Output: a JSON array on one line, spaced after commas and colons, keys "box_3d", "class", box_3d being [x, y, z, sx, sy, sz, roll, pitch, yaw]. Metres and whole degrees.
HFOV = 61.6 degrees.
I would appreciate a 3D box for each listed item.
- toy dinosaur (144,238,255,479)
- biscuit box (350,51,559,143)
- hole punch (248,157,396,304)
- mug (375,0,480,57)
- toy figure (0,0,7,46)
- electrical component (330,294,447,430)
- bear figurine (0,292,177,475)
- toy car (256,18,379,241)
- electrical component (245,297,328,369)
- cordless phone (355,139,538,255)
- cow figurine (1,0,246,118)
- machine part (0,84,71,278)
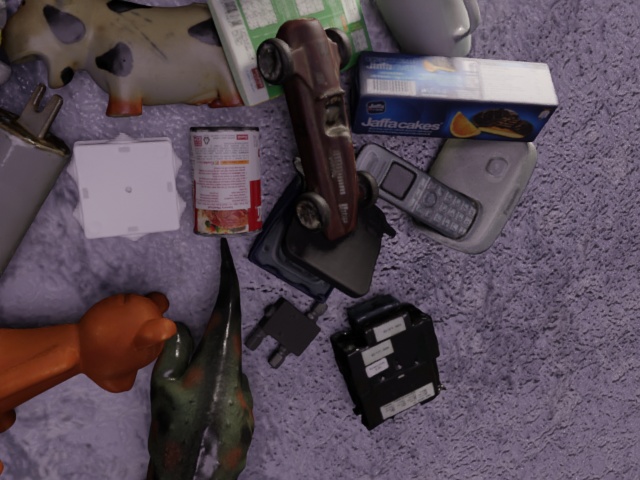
[{"box_3d": [-0.112, 0.208, 0.505, 0.131, 0.192, 0.404, -1, 102, -22], "class": "toy dinosaur"}, {"box_3d": [0.133, -0.145, 0.555, 0.203, 0.062, 0.059, 2, 63, -4], "class": "biscuit box"}, {"box_3d": [-0.001, -0.002, 0.568, 0.142, 0.092, 0.116, 32, 60, -20], "class": "hole punch"}, {"box_3d": [0.120, -0.228, 0.548, 0.081, 0.110, 0.107, -48, 127, -16], "class": "mug"}, {"box_3d": [-0.298, -0.182, 0.350, 0.180, 0.082, 0.089, 37, 94, -23], "class": "toy figure"}, {"box_3d": [0.079, 0.135, 0.630, 0.115, 0.058, 0.134, -20, 107, -17], "class": "electrical component"}, {"box_3d": [-0.229, 0.119, 0.487, 0.196, 0.120, 0.131, -7, 107, -24], "class": "bear figurine"}, {"box_3d": [0.006, -0.099, 0.494, 0.089, 0.053, 0.202, -26, 109, -43], "class": "toy car"}, {"box_3d": [-0.035, 0.095, 0.599, 0.063, 0.021, 0.094, 44, 85, -22], "class": "electrical component"}, {"box_3d": [0.131, -0.080, 0.593, 0.184, 0.089, 0.146, 27, 92, -18], "class": "cordless phone"}, {"box_3d": [-0.166, -0.170, 0.464, 0.195, 0.086, 0.127, -9, 102, -21], "class": "cow figurine"}, {"box_3d": [-0.284, -0.021, 0.448, 0.079, 0.079, 0.243, 30, 98, -23], "class": "machine part"}]
